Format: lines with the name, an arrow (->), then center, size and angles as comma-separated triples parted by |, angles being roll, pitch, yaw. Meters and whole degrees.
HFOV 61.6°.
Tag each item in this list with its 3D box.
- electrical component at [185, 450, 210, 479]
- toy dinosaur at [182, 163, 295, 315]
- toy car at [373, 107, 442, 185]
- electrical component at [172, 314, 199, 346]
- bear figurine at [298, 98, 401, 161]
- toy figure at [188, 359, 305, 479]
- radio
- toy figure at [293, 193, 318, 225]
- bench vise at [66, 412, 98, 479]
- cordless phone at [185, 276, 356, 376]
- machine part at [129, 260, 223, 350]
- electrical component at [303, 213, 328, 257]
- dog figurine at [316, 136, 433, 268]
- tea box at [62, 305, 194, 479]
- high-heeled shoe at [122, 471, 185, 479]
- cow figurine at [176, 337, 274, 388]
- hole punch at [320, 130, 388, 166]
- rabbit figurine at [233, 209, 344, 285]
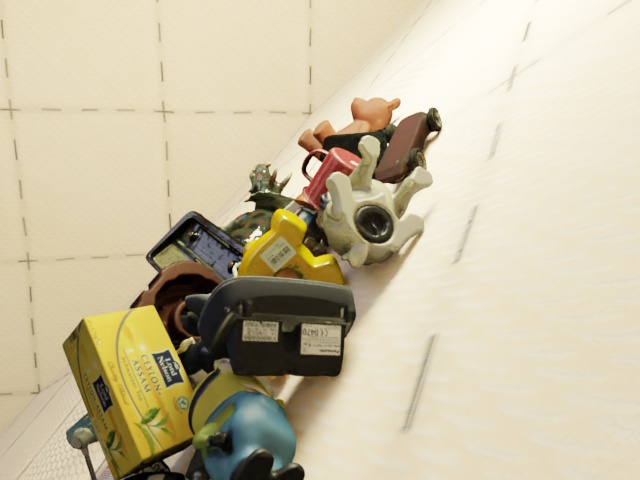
electrical component -> -0.109, 0.223, 0.561 | 0.063, 0.021, 0.094 | -39, 14, 26
toy dinosaur -> -0.143, 0.006, 1.074 | 0.192, 0.131, 0.405 | -35, 24, 37
toy car -> 0.128, -0.133, 0.803 | 0.089, 0.053, 0.202 | -14, 31, 30
electrical component -> -0.215, 0.155, 0.884 | 0.075, 0.048, 0.119 | -6, -16, 6
bear figurine -> 0.068, -0.241, 1.115 | 0.196, 0.132, 0.120 | -56, 20, -13
toy figure -> -0.074, 0.169, 0.484 | 0.089, 0.082, 0.180 | -29, 21, -9
radio -> -0.194, 0.047, 0.944 | 0.230, 0.073, 0.131 | 31, 76, 39
toy figure -> -0.025, -0.040, 0.918 | 0.064, 0.058, 0.154 | 85, -153, -64
bench vise -> -0.281, 0.232, 0.781 | 0.224, 0.128, 0.240 | -19, 6, 22
cordless phone -> -0.063, 0.082, 0.565 | 0.184, 0.146, 0.088 | -3, 81, 63
machine part -> -0.184, 0.120, 0.764 | 0.056, 0.179, 0.179 | -38, 16, 41
electrical component -> -0.002, -0.003, 0.836 | 0.102, 0.045, 0.078 | -63, -6, -55
dog figurine -> 0.038, -0.012, 0.681 | 0.172, 0.121, 0.190 | -52, 1, -33
tea box -> -0.210, 0.167, 0.612 | 0.068, 0.170, 0.098 | -43, -20, 30
high-heeled shoe -> -0.166, 0.307, 0.465 | 0.145, 0.086, 0.249 | -19, 26, -20
cow figurine -> -0.108, 0.140, 0.637 | 0.167, 0.098, 0.068 | -35, 12, 37
hole punch -> 0.066, -0.127, 0.922 | 0.116, 0.092, 0.142 | -5, 28, 12
rabbit figurine -> -0.058, 0.047, 0.713 | 0.162, 0.122, 0.173 | -51, 15, 3
